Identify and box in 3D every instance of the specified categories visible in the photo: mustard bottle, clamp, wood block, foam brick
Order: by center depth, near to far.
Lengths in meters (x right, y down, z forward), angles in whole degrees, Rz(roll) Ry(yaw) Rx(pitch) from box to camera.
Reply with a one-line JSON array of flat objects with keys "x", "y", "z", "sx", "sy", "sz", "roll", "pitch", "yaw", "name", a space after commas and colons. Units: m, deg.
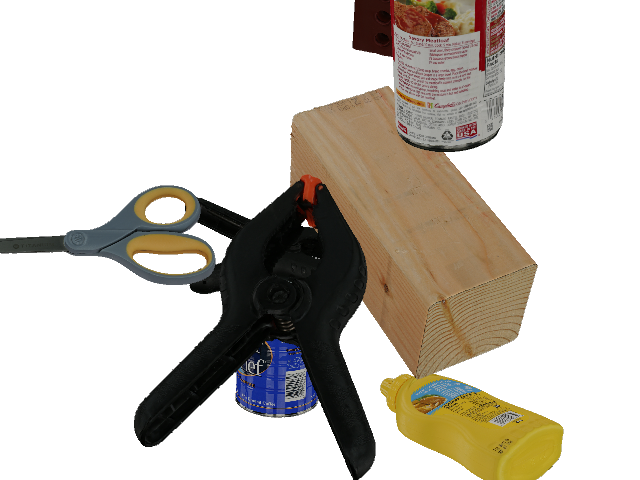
[{"x": -0.011, "y": 0.044, "z": 0.553, "sx": 0.120, "sy": 0.171, "sz": 0.039, "roll": 17, "pitch": -28, "yaw": 11, "name": "clamp"}, {"x": 0.061, "y": -0.011, "z": 0.805, "sx": 0.090, "sy": 0.206, "sz": 0.091, "roll": -20, "pitch": -38, "yaw": -19, "name": "wood block"}, {"x": 0.059, "y": -0.200, "z": 0.894, "sx": 0.053, "sy": 0.078, "sz": 0.051, "roll": 14, "pitch": 47, "yaw": 13, "name": "foam brick"}, {"x": 0.131, "y": 0.173, "z": 1.031, "sx": 0.096, "sy": 0.058, "sz": 0.192, "roll": -17, "pitch": 25, "yaw": -39, "name": "mustard bottle"}, {"x": -0.041, "y": 0.018, "z": 1.092, "sx": 0.210, "sy": 0.036, "sz": 0.164, "roll": 11, "pitch": 30, "yaw": -7, "name": "clamp"}]

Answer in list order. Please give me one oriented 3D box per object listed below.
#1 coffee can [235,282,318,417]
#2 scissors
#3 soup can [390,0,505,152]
[{"x": -0.050, "y": 0.126, "z": 1.278, "sx": 0.103, "sy": 0.140, "sz": 0.103, "roll": 2, "pitch": 18, "yaw": -1, "name": "coffee can"}, {"x": -0.180, "y": -0.013, "z": 0.841, "sx": 0.201, "sy": 0.096, "sz": 0.016, "roll": 11, "pitch": -33, "yaw": -6, "name": "scissors"}, {"x": 0.077, "y": -0.113, "z": 0.642, "sx": 0.068, "sy": 0.102, "sz": 0.068, "roll": -4, "pitch": 34, "yaw": 3, "name": "soup can"}]
